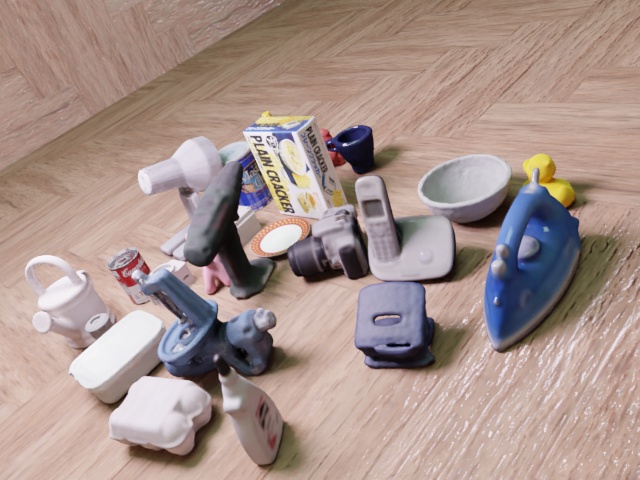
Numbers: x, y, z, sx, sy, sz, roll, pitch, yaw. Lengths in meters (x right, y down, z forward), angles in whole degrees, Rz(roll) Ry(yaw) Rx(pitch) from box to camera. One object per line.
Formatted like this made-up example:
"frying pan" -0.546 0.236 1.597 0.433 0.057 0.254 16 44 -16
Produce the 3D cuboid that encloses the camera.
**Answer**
"camera" 0.010 0.004 1.042 0.136 0.101 0.143 -17 32 9

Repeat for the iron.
"iron" 0.283 0.018 0.810 0.118 0.142 0.259 5 41 37

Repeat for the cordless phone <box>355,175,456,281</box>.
"cordless phone" 0.135 -0.024 0.924 0.147 0.185 0.094 -7 36 25

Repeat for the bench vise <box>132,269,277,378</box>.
"bench vise" -0.178 0.114 0.885 0.207 0.220 0.121 -22 32 2

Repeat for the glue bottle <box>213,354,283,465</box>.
"glue bottle" -0.097 0.210 0.737 0.037 0.173 0.078 -14 33 15

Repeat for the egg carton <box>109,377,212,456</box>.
"egg carton" -0.235 0.260 0.849 0.150 0.069 0.107 -4 37 28

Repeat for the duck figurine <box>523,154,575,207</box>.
"duck figurine" 0.385 -0.104 0.978 0.077 0.086 0.104 -28 32 -7

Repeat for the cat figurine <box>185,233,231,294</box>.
"cat figurine" -0.228 0.027 1.142 0.067 0.118 0.127 -27 32 -5

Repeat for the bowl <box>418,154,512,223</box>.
"bowl" 0.265 -0.081 1.031 0.167 0.075 0.167 -16 33 11

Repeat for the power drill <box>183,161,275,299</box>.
"power drill" -0.164 -0.007 1.066 0.075 0.209 0.230 -7 36 24

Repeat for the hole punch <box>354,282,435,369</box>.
"hole punch" 0.106 0.121 0.818 0.108 0.091 0.101 -7 36 25

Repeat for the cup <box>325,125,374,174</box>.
"cup" 0.074 -0.199 1.306 0.117 0.095 0.092 -8 35 23

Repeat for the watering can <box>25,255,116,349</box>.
"watering can" -0.490 0.114 1.107 0.101 0.194 0.172 -27 32 -6

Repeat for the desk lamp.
"desk lamp" -0.297 -0.099 1.281 0.117 0.214 0.203 15 48 45

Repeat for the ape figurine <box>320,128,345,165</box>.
"ape figurine" 0.016 -0.227 1.387 0.076 0.092 0.078 -5 37 27
